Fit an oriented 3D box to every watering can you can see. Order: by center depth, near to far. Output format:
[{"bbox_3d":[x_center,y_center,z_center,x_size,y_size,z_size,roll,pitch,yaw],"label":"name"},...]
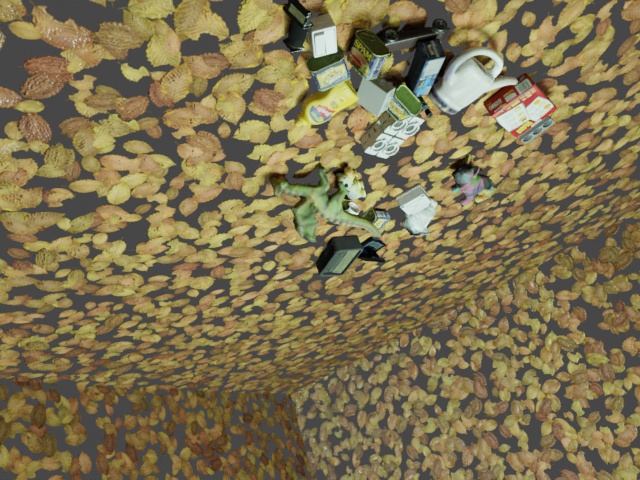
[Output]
[{"bbox_3d":[0.459,-0.465,1.549,0.221,0.106,0.347,-39,153,31],"label":"watering can"}]

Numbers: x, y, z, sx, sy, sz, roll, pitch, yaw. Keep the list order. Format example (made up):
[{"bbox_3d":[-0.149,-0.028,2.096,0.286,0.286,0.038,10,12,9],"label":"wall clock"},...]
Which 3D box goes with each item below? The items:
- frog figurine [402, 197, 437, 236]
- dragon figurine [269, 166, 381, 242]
[{"bbox_3d":[0.413,-0.106,2.137,0.137,0.124,0.157,4,107,-21],"label":"frog figurine"},{"bbox_3d":[0.005,-0.086,1.707,0.247,0.410,0.120,-48,-179,-30],"label":"dragon figurine"}]
